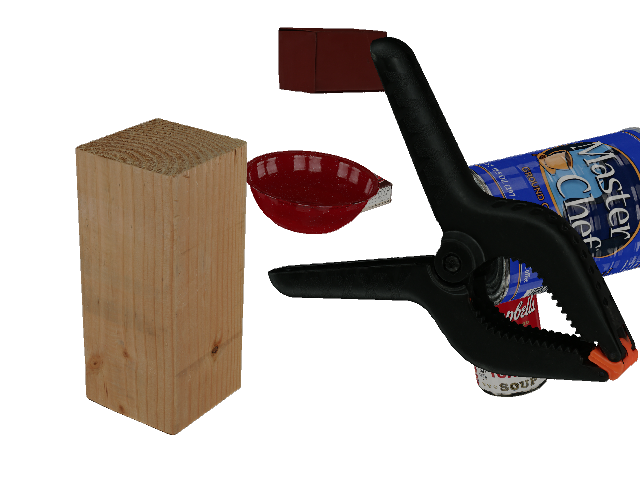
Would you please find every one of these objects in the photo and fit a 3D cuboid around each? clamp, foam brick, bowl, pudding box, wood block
[{"bbox_3d":[0.076,-0.002,0.566,0.210,0.165,0.036,29,25,25],"label":"clamp"},{"bbox_3d":[0.010,-0.150,0.890,0.078,0.051,0.053,-7,16,-36],"label":"foam brick"},{"bbox_3d":[-0.014,-0.052,1.260,0.162,0.055,0.162,6,26,-3],"label":"bowl"},{"bbox_3d":[0.039,-0.074,1.620,0.113,0.039,0.090,-21,35,-30],"label":"pudding box"},{"bbox_3d":[-0.116,0.026,0.794,0.090,0.206,0.090,17,28,28],"label":"wood block"}]

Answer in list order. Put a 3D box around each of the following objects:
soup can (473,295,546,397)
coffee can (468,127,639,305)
[{"bbox_3d":[0.170,0.084,0.987,0.068,0.102,0.068,-11,18,3],"label":"soup can"},{"bbox_3d":[0.175,-0.018,0.772,0.140,0.103,0.103,-13,3,-12],"label":"coffee can"}]
